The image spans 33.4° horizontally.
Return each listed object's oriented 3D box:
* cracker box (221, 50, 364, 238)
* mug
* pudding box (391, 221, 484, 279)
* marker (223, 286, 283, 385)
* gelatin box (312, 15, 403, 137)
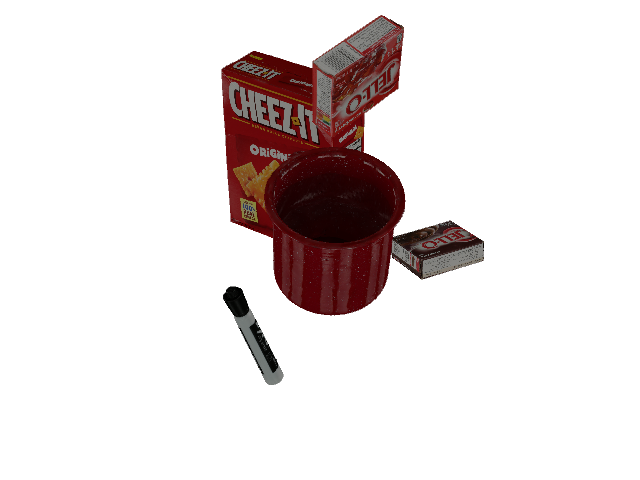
[{"bbox_3d":[-0.033,-0.098,1.266,0.164,0.214,0.072,22,41,29],"label":"cracker box"},{"bbox_3d":[0.003,-0.011,0.735,0.093,0.117,0.081,-19,-38,-18],"label":"mug"},{"bbox_3d":[0.174,0.013,1.596,0.113,0.039,0.090,-18,28,-22],"label":"pudding box"},{"bbox_3d":[-0.062,0.088,0.984,0.020,0.121,0.020,-13,39,11],"label":"marker"},{"bbox_3d":[0.033,-0.143,0.925,0.089,0.073,0.030,-38,62,-26],"label":"gelatin box"}]
